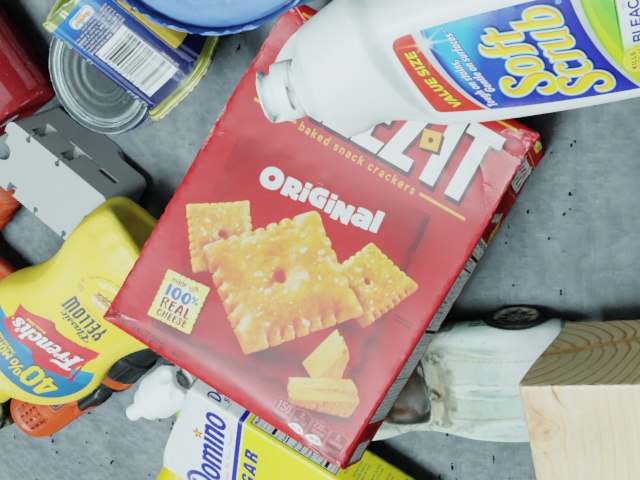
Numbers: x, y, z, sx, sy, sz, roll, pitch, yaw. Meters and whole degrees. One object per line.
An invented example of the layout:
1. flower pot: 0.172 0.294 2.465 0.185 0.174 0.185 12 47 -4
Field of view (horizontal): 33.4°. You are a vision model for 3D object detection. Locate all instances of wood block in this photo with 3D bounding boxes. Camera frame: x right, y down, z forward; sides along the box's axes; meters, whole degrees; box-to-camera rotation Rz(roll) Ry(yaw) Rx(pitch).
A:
1. wood block: 0.180 0.154 0.574 0.091 0.090 0.206 -5 105 32

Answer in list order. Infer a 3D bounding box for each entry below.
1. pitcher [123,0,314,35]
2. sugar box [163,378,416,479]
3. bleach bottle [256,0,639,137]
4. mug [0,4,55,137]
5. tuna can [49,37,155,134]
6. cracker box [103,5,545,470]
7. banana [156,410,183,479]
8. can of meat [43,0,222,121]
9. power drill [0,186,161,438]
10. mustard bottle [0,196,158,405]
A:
1. pitcher: -0.006 -0.185 0.492 0.145 0.242 0.149 -11 103 29
2. sugar box: -0.019 0.162 0.730 0.176 0.048 0.093 28 131 6
3. bleach bottle: 0.093 -0.098 0.526 0.251 0.068 0.102 -14 135 14
4. mug: -0.235 -0.112 0.715 0.093 0.117 0.081 -34 97 10
5. tuna can: -0.137 -0.114 0.708 0.086 0.033 0.086 10 113 24
6. cracker box: 0.002 -0.003 0.608 0.164 0.072 0.214 31 93 13
7. banana: -0.139 0.207 0.832 0.198 0.037 0.070 -46 56 29
8. can of meat: -0.104 -0.134 0.628 0.083 0.102 0.058 38 129 -23
9. power drill: -0.201 0.037 0.784 0.185 0.057 0.187 -36 90 27
10. mustard bottle: -0.174 0.058 0.717 0.192 0.058 0.096 -34 107 22
